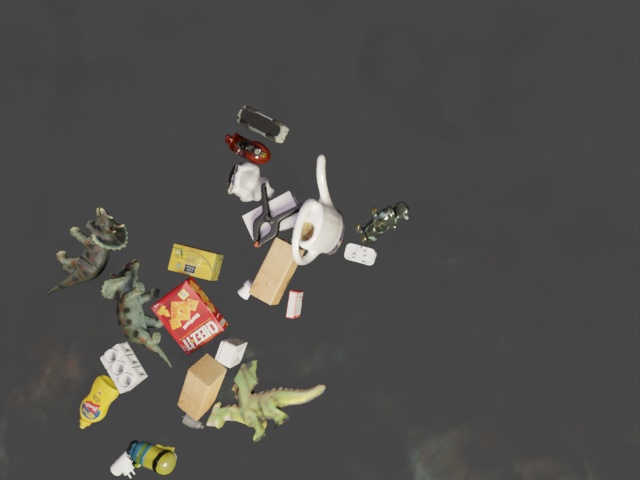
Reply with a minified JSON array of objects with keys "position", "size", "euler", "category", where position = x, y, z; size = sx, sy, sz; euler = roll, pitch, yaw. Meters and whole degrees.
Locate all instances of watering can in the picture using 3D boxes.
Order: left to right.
[{"position":[0.005,-0.083,1.651],"size":[0.104,0.223,0.348],"euler":[15,88,32],"category":"watering can"}]

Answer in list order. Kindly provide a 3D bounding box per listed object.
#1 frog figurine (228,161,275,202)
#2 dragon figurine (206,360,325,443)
[{"position":[-0.236,-0.199,1.794],"size":[0.159,0.122,0.139],"euler":[15,78,-22],"category":"frog figurine"},{"position":[-0.197,0.508,1.690],"size":[0.409,0.121,0.246],"euler":[-38,69,5],"category":"dragon figurine"}]
